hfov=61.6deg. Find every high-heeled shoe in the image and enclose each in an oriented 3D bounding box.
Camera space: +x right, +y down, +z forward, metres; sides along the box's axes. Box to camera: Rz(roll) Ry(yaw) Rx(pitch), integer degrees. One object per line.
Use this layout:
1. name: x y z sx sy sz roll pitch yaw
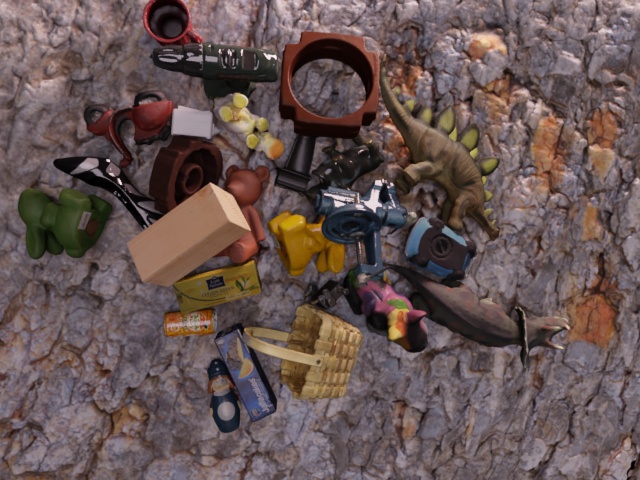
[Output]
1. high-heeled shoe: -0.414 -0.078 1.087 0.249 0.086 0.145 10 69 -23

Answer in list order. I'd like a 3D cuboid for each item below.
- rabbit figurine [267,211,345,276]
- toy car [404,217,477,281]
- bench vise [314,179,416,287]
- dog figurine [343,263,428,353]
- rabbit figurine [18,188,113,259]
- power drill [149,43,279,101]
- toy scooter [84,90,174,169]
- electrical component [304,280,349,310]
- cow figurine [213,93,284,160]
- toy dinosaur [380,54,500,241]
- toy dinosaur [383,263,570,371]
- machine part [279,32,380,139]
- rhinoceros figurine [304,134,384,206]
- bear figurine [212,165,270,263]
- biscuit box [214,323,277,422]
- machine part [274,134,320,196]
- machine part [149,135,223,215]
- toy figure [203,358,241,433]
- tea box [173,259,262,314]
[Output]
1. rabbit figurine: -0.002 -0.003 1.135 0.173 0.122 0.162 -28 98 -22
2. toy car: 0.251 0.020 1.160 0.161 0.103 0.109 25 87 -11
3. bench vise: 0.095 -0.012 1.066 0.223 0.129 0.241 17 52 -27
4. dog figurine: 0.138 0.139 1.101 0.108 0.219 0.191 -37 97 -6
5. rabbit figurine: -0.537 -0.040 1.098 0.170 0.121 0.159 20 99 12
6. power drill: -0.199 -0.332 1.049 0.232 0.207 0.086 -1 88 -8
7. toy scooter: -0.381 -0.224 1.104 0.184 0.075 0.135 -15 95 -1
8. electrical component: 0.010 0.115 1.145 0.078 0.102 0.045 -44 109 -9
9. cow figurine: -0.151 -0.231 1.118 0.068 0.098 0.167 -51 124 -8
10. toy dinosaur: 0.253 -0.176 1.154 0.471 0.105 0.198 45 81 -15
11. toy dinosaur: 0.318 0.156 1.131 0.405 0.192 0.131 22 89 -7
12. machine part: 0.018 -0.316 1.111 0.201 0.087 0.201 4 79 -4
13. rhinoceros figurine: 0.047 -0.145 1.142 0.190 0.073 0.111 -35 129 -13
14. bear figurine: -0.171 -0.058 1.107 0.120 0.132 0.195 9 100 20
15. biscuit box: -0.158 0.285 1.159 0.059 0.063 0.202 -25 95 -2
16. machine part: -0.046 -0.171 1.156 0.084 0.039 0.138 21 93 -1
17. machine part: -0.267 -0.123 1.074 0.056 0.179 0.179 19 92 20
18. toy figure: -0.209 0.334 1.162 0.064 0.058 0.154 -14 94 -43
19. tea box: -0.211 0.094 1.126 0.170 0.098 0.068 -16 96 -6
